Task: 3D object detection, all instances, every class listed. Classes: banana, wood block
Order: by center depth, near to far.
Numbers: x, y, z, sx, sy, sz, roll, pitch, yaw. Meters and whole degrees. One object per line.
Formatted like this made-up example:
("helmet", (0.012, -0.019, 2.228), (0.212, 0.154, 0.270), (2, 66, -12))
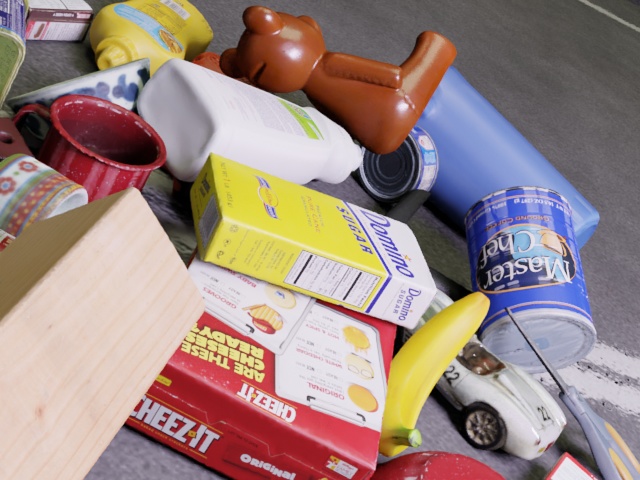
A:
("wood block", (-0.154, 0.068, 0.564), (0.090, 0.091, 0.205), (62, 31, -21))
("banana", (0.077, 0.105, 0.801), (0.037, 0.070, 0.197), (61, 33, -17))

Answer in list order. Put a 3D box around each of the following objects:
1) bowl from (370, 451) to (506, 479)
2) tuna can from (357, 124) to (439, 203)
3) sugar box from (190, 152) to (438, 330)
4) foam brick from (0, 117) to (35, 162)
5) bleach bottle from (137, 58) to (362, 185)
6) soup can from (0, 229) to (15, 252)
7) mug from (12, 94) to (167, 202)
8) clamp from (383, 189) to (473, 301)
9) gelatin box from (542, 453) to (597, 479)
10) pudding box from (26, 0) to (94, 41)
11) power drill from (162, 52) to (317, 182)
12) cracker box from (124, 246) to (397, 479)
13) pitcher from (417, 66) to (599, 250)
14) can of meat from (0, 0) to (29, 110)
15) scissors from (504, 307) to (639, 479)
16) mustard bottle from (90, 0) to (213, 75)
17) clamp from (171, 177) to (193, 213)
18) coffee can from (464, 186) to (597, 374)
("bowl", (0.094, 0.195, 0.716), (0.162, 0.055, 0.162), (24, 28, -14))
("tuna can", (0.081, -0.081, 1.126), (0.033, 0.086, 0.086), (-9, 48, -50))
("sugar box", (-0.005, 0.001, 0.785), (0.176, 0.048, 0.093), (17, 29, -22))
("foam brick", (-0.257, -0.057, 0.775), (0.078, 0.051, 0.053), (1, 40, -45))
("bleach bottle", (-0.040, -0.085, 0.929), (0.250, 0.068, 0.103), (9, 41, -53))
("soup can", (-0.230, 0.014, 0.667), (0.102, 0.069, 0.068), (29, 27, -6))
("mug", (-0.186, -0.058, 0.816), (0.117, 0.082, 0.093), (30, 27, -4))
("clamp", (0.059, 0.002, 1.010), (0.209, 0.036, 0.164), (10, 43, -33))
("gelatin box", (0.197, 0.213, 0.820), (0.073, 0.030, 0.089), (41, 29, 15))
("pudding box", (-0.294, -0.243, 1.061), (0.114, 0.039, 0.089), (41, 29, 21))
("power drill", (-0.092, -0.107, 1.027), (0.184, 0.057, 0.187), (39, 26, 13))
("cracker box", (-0.036, 0.079, 0.757), (0.164, 0.072, 0.213), (28, 28, -6))
("pitcher", (0.185, -0.065, 1.180), (0.243, 0.145, 0.149), (46, 42, 18))
("can of meat", (-0.274, -0.150, 0.859), (0.057, 0.102, 0.084), (18, 33, -28))
("scissors", (0.215, 0.148, 0.881), (0.201, 0.016, 0.096), (47, 22, -20))
("mustard bottle", (-0.181, -0.204, 1.089), (0.096, 0.058, 0.191), (37, 27, -4))
("clamp", (-0.043, -0.026, 0.920), (0.172, 0.039, 0.120), (26, 21, 18))
("coffee can", (0.189, 0.036, 0.972), (0.102, 0.103, 0.140), (18, 50, -24))
